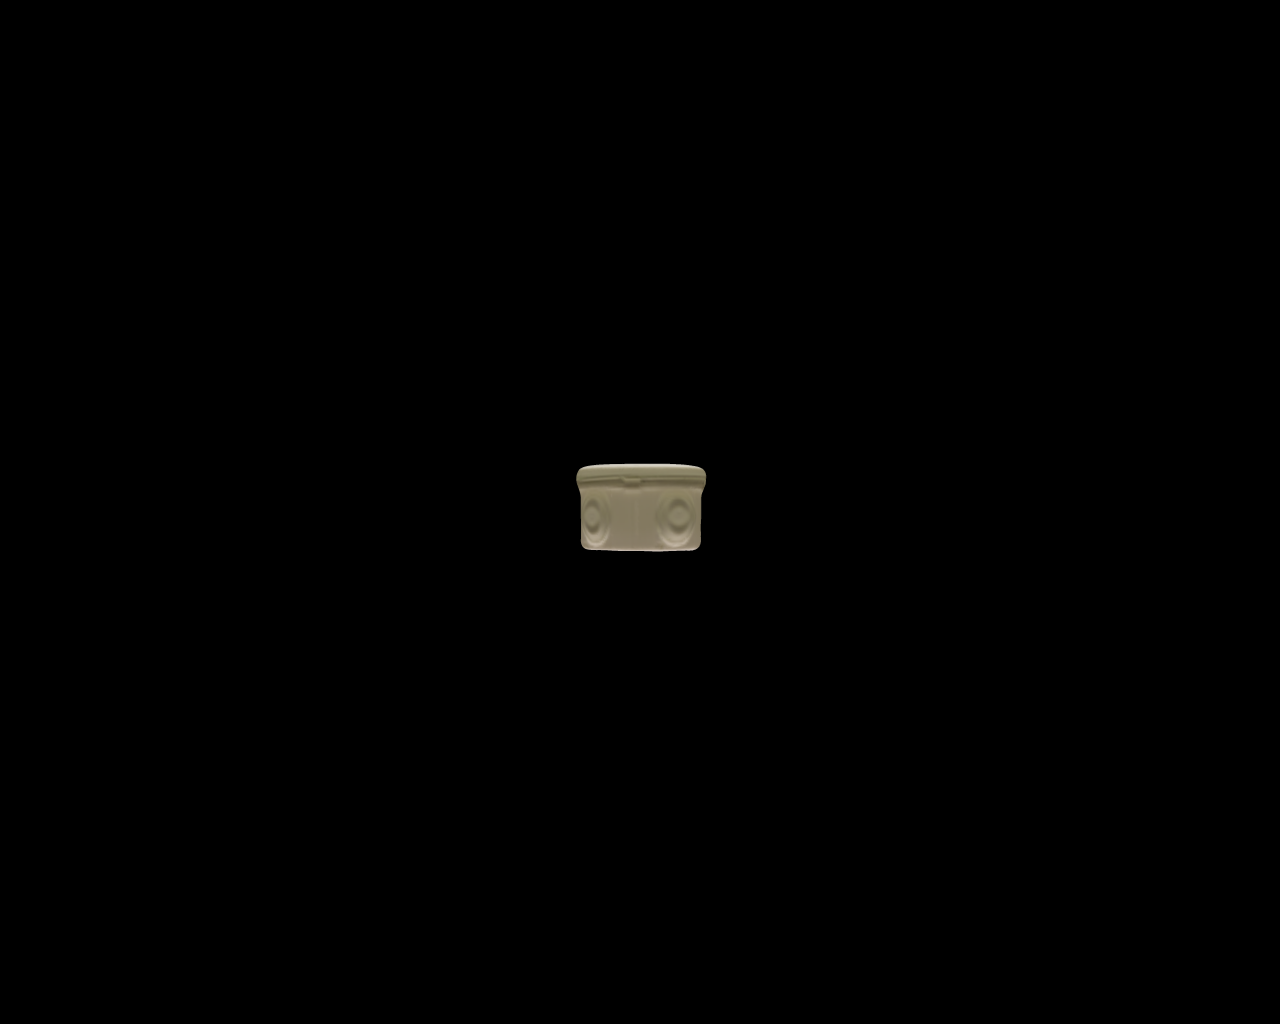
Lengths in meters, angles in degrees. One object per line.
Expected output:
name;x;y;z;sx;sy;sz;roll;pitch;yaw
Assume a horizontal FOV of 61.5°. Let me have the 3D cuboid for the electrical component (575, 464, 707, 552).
electrical component;0.001;-0.003;0.650;0.080;0.051;0.080;0;0;0
